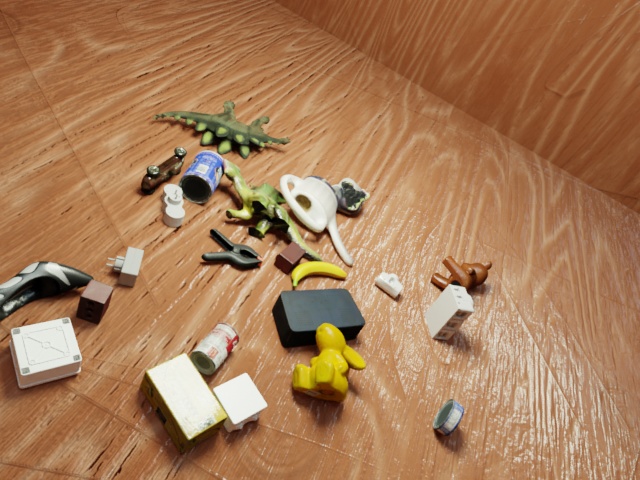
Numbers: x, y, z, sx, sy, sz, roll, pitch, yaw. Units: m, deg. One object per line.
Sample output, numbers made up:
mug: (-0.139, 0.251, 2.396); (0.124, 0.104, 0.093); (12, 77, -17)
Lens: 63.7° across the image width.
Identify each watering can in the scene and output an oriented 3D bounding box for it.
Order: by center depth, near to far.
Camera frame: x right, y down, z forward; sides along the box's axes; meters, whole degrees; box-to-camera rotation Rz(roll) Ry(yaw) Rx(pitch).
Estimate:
watering can: (0.005, -0.084, 1.660); (0.346, 0.102, 0.228); (48, 30, -7)

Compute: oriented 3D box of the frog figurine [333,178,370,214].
frog figurine: (0.091, -0.157, 1.816); (0.137, 0.122, 0.160); (5, 8, -16)

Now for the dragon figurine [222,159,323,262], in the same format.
dragon figurine: (-0.147, -0.102, 1.595); (0.407, 0.120, 0.248); (37, 29, -16)
